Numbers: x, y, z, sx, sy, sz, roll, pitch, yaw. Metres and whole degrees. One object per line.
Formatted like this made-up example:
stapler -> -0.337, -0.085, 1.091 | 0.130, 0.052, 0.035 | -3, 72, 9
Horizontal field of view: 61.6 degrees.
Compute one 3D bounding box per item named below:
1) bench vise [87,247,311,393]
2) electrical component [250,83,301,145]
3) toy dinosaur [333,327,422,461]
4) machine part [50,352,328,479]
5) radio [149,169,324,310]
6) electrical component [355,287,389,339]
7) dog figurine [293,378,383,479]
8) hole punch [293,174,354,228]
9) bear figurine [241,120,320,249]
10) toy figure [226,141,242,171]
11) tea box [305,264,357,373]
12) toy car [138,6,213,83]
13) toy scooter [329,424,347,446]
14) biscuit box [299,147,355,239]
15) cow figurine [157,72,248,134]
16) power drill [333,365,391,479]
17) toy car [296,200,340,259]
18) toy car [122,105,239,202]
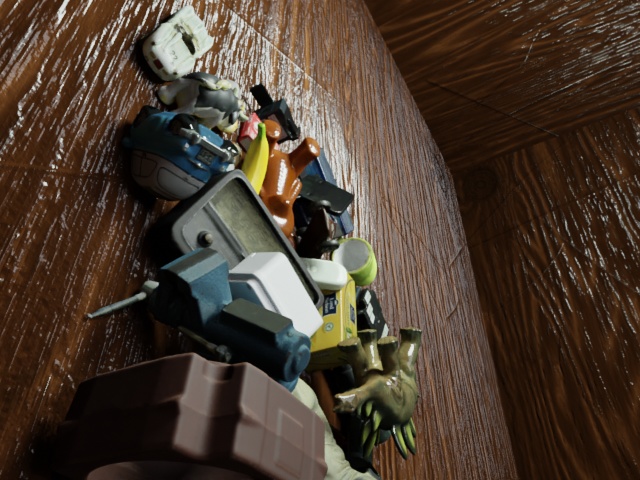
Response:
bench vise -> -0.116, 0.139, 0.599 | 0.129, 0.224, 0.240 | -50, 148, -59
electrical component -> -0.094, -0.240, 1.039 | 0.048, 0.075, 0.119 | -81, 148, -50
toy dinosaur -> 0.112, 0.242, 0.874 | 0.471, 0.105, 0.198 | 13, 76, -66
machine part -> -0.110, 0.187, 0.484 | 0.200, 0.202, 0.087 | 50, 30, -40
radio -> -0.106, 0.036, 0.708 | 0.131, 0.073, 0.229 | -45, 113, -30
electrical component -> 0.098, 0.171, 1.170 | 0.134, 0.058, 0.115 | 65, 21, -12
dog figurine -> 0.002, 0.266, 0.688 | 0.190, 0.121, 0.172 | 27, 55, -14
hole punch -> -0.008, -0.066, 1.094 | 0.116, 0.092, 0.142 | 31, 35, 7
bear figurine -> -0.073, -0.084, 0.905 | 0.120, 0.132, 0.196 | 20, 43, -24
toy figure -> -0.154, -0.116, 0.828 | 0.154, 0.058, 0.064 | -73, 176, -58
tea box -> 0.008, 0.135, 0.941 | 0.068, 0.098, 0.170 | 52, 27, -41
toy car -> -0.217, -0.308, 0.834 | 0.073, 0.056, 0.202 | 57, 26, -29
toy scooter -> -0.009, 0.316, 0.772 | 0.135, 0.075, 0.184 | 33, 40, -42
biscuit box -> 0.008, -0.102, 1.181 | 0.202, 0.059, 0.063 | 69, 23, -5
cow figurine -> -0.161, -0.213, 0.834 | 0.068, 0.098, 0.167 | 66, 22, 6
power drill -> 0.058, 0.316, 0.949 | 0.207, 0.086, 0.231 | -86, 152, -58
toy car -> -0.002, -0.003, 0.964 | 0.202, 0.053, 0.089 | 122, -40, -66
toy car -> -0.181, -0.099, 0.672 | 0.109, 0.162, 0.103 | 30, 86, -42
